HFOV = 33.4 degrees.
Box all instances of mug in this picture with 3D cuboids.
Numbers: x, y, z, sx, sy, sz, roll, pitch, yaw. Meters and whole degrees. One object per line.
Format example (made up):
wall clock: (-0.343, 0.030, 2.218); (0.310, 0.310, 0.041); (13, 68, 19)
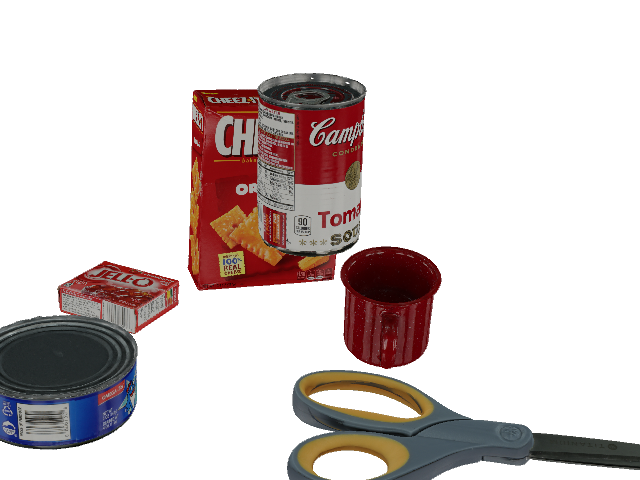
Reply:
mug: (0.064, 0.071, 0.993); (0.093, 0.081, 0.117); (1, 34, -1)

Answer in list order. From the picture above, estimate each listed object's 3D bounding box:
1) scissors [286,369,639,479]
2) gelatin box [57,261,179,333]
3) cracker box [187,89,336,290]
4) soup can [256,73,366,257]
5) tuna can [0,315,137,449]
scissors: (0.073, 0.101, 0.481); (0.202, 0.016, 0.096); (13, 32, 22)
gelatin box: (-0.190, 0.051, 1.005); (0.089, 0.030, 0.073); (14, 24, 23)
cracker box: (-0.060, -0.056, 1.184); (0.164, 0.214, 0.072); (-3, 24, -18)
soup can: (-0.007, -0.049, 0.684); (0.068, 0.102, 0.068); (1, 24, -1)
tuna can: (-0.139, 0.073, 0.563); (0.086, 0.034, 0.086); (2, 23, -1)
